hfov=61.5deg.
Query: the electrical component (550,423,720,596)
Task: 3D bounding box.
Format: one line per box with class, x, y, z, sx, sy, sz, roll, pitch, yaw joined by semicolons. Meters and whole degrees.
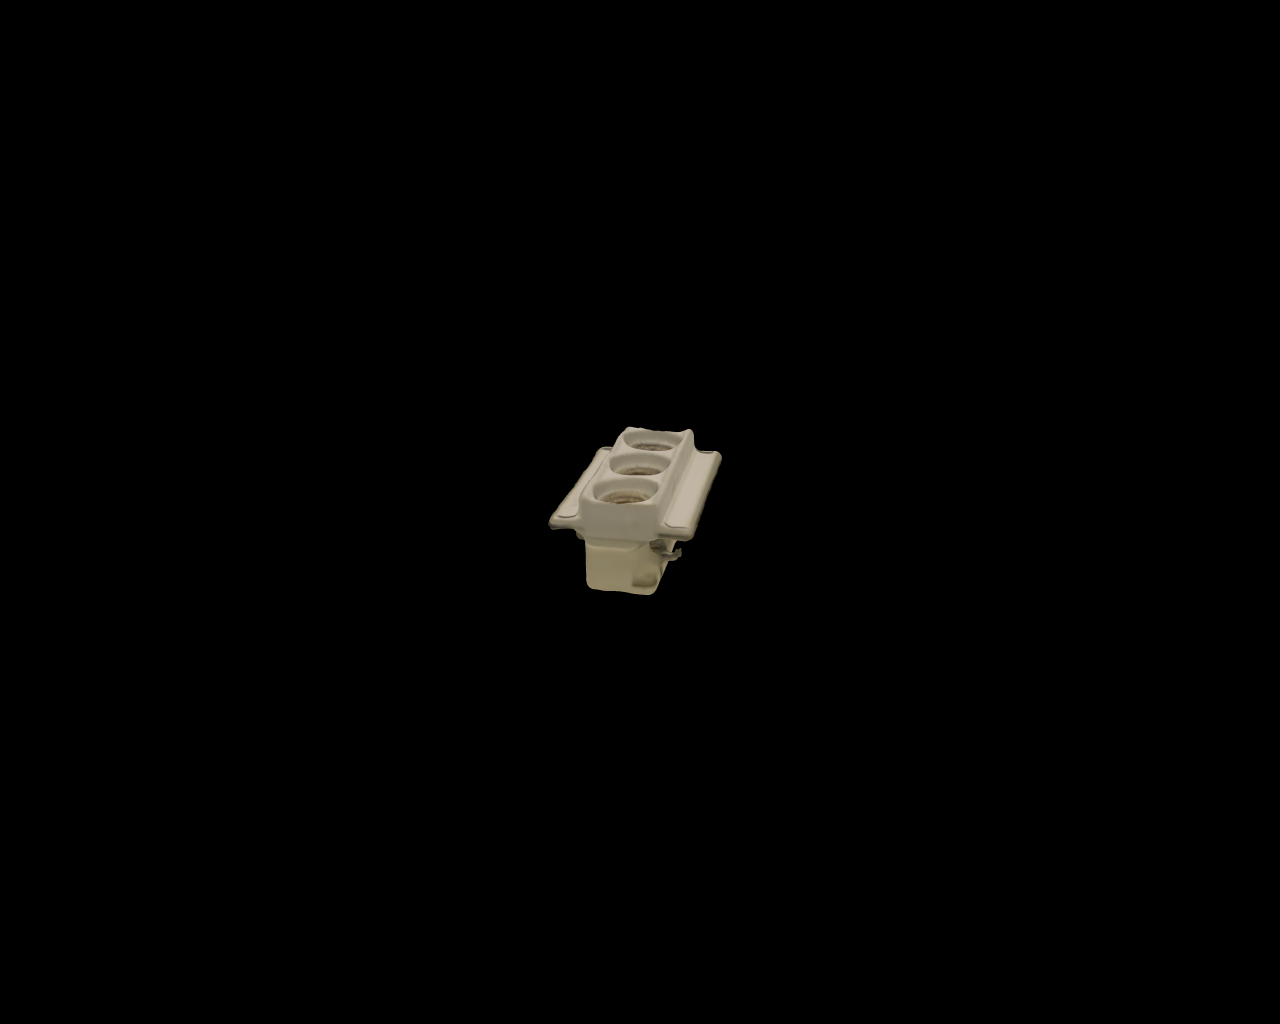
electrical component;0.001;-0.003;0.650;0.079;0.063;0.121;5;25;10
